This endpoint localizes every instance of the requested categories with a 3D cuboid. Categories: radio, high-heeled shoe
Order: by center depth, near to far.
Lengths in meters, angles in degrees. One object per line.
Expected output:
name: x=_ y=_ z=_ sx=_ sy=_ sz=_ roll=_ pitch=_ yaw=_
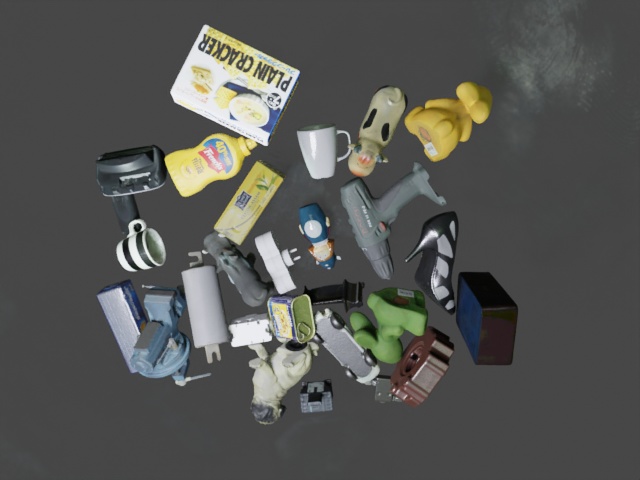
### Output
radio: x=0.338 y=0.157 z=1.110 sx=0.073 sy=0.230 sz=0.131 roll=1 pitch=104 yaw=4
high-heeled shoe: x=0.273 y=0.051 z=1.154 sx=0.145 sy=0.086 sz=0.248 roll=-43 pitch=127 yaw=-2

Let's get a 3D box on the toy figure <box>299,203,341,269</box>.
toy figure: x=-0.003 y=-0.004 z=1.173 sx=0.064 sy=0.058 sz=0.154 roll=-9 pitch=105 yaw=41

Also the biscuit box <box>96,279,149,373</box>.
biscuit box: x=-0.427 y=0.193 z=1.208 sx=0.063 sy=0.059 sz=0.202 roll=-18 pitch=100 yaw=5

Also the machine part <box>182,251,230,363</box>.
machine part: x=-0.248 y=0.143 z=1.168 sx=0.079 sy=0.079 sz=0.243 roll=-12 pitch=82 yaw=3

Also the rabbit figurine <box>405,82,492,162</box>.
rabbit figurine: x=0.279 y=-0.261 z=1.089 sx=0.173 sy=0.162 sz=0.122 roll=-33 pitch=86 yaw=-12

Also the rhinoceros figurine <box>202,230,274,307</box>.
rhinoceros figurine: x=-0.180 y=0.063 z=1.155 sx=0.073 sy=0.112 sz=0.190 roll=-41 pitch=78 yaw=12

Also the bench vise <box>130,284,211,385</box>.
bench vise: x=-0.329 y=0.222 z=1.174 sx=0.129 sy=0.224 sz=0.240 roll=-6 pitch=130 yaw=6

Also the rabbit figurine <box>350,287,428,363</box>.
rabbit figurine: x=0.149 y=0.201 z=1.178 sx=0.159 sy=0.121 sz=0.170 roll=6 pitch=115 yaw=-8

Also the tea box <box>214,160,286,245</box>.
tea box: x=-0.146 y=-0.082 z=1.138 sx=0.068 sy=0.098 sz=0.169 roll=33 pitch=97 yaw=-6

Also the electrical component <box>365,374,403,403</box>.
electrical component: x=0.149 y=0.347 z=1.249 sx=0.094 sy=0.021 sz=0.063 roll=6 pitch=101 yaw=-1

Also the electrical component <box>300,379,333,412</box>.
electrical component: x=-0.006 y=0.356 z=1.204 sx=0.075 sy=0.119 sz=0.047 roll=-6 pitch=100 yaw=-1

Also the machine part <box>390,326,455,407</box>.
machine part: x=0.218 y=0.269 z=1.163 sx=0.056 sy=0.179 sz=0.179 roll=35 pitch=99 yaw=-2

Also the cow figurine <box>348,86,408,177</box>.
cow figurine: x=0.117 y=-0.220 z=1.096 sx=0.085 sy=0.127 sz=0.194 roll=25 pitch=97 yaw=-1

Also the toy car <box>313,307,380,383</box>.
toy car: x=0.055 y=0.238 z=1.215 sx=0.073 sy=0.056 sz=0.201 roll=-40 pitch=96 yaw=13

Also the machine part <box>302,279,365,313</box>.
machine part: x=0.028 y=0.125 z=1.190 sx=0.139 sy=0.084 sz=0.039 roll=-5 pitch=132 yaw=13

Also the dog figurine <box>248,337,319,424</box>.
dog figurine: x=-0.080 y=0.321 z=1.220 sx=0.172 sy=0.121 sz=0.190 roll=-5 pitch=114 yaw=4

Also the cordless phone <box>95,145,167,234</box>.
cordless phone: x=-0.393 y=-0.102 z=1.156 sx=0.147 sy=0.089 sz=0.184 roll=-9 pitch=111 yaw=1

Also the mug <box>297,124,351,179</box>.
mug: x=0.011 y=-0.187 z=1.132 sx=0.110 sy=0.081 sz=0.107 roll=-8 pitch=111 yaw=-3

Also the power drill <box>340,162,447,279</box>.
power drill: x=0.165 y=-0.054 z=1.156 sx=0.207 sy=0.086 sz=0.232 roll=-31 pitch=98 yaw=12
